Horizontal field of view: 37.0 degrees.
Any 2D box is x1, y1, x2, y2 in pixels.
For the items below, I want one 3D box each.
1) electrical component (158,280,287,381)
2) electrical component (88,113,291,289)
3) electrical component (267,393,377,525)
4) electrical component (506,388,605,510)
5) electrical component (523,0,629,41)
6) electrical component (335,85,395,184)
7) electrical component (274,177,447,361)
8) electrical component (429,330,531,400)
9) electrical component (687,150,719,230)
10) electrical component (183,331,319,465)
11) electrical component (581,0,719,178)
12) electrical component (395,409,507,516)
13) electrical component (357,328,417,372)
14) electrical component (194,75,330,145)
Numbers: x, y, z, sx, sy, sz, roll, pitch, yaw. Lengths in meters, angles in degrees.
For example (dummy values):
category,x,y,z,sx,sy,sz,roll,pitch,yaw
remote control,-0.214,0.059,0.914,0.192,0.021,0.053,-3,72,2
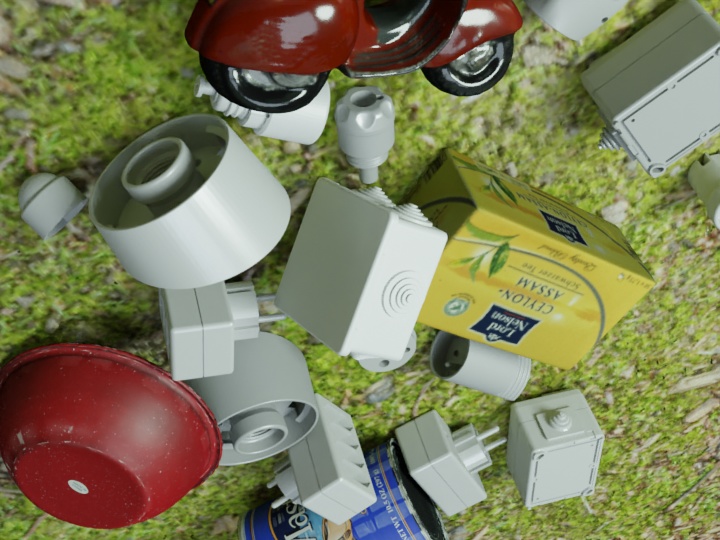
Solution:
category,x,y,z,sx,sy,sz,roll,pitch,yaw
electrical component,-0.086,0.027,0.685,0.077,0.065,0.047,-7,135,-14
electrical component,-0.097,-0.038,0.597,0.099,0.099,0.064,-28,129,8
electrical component,-0.039,0.151,0.809,0.076,0.083,0.047,-36,134,15
electrical component,0.158,0.140,0.884,0.062,0.061,0.096,-12,135,-9
electrical component,0.114,-0.174,0.578,0.079,0.043,0.077,20,123,-33
electrical component,0.004,-0.077,0.639,0.035,0.035,0.061,-13,137,-8
electrical component,0.000,0.000,0.657,0.048,0.100,0.099,14,100,-36
electrical component,0.097,0.070,0.808,0.081,0.043,0.043,20,123,-34
electrical component,0.252,-0.055,0.739,0.040,0.046,0.040,-10,135,-10
electrical component,-0.081,0.095,0.771,0.099,0.064,0.099,-17,149,-11
electrical component,0.181,-0.108,0.653,0.096,0.061,0.062,-36,133,15
electrical component,0.083,0.150,0.877,0.076,0.047,0.083,-28,135,8
electrical component,0.011,0.036,0.736,0.045,0.055,0.045,-10,135,-10
electrical component,-0.053,-0.095,0.598,0.078,0.040,0.040,8,129,-25
